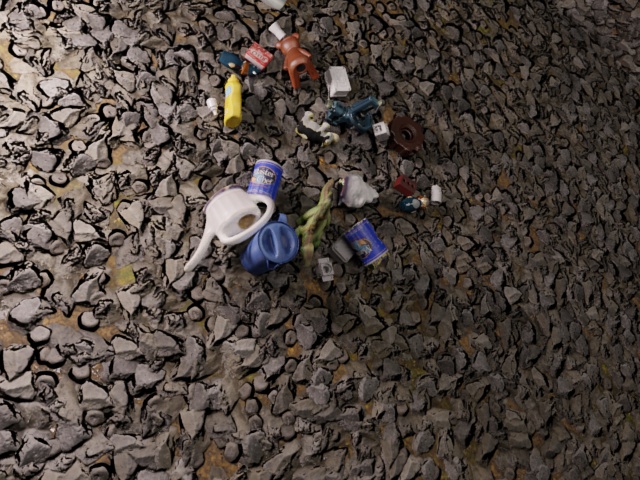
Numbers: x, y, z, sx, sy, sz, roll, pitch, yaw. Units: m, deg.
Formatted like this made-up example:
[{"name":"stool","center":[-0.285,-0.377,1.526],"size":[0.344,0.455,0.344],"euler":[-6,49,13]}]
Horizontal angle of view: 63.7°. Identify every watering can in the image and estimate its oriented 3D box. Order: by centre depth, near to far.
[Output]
[{"name":"watering can","center":[-0.312,-0.053,1.649],"size":[0.349,0.102,0.228],"euler":[-33,47,-8]}]

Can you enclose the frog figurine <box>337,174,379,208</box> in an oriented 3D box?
[{"name":"frog figurine","center":[0.151,-0.179,1.944],"size":[0.159,0.120,0.141],"euler":[8,50,-11]}]

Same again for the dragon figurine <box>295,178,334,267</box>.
[{"name":"dragon figurine","center":[0.005,-0.090,1.778],"size":[0.122,0.239,0.418],"euler":[25,66,-11]}]
